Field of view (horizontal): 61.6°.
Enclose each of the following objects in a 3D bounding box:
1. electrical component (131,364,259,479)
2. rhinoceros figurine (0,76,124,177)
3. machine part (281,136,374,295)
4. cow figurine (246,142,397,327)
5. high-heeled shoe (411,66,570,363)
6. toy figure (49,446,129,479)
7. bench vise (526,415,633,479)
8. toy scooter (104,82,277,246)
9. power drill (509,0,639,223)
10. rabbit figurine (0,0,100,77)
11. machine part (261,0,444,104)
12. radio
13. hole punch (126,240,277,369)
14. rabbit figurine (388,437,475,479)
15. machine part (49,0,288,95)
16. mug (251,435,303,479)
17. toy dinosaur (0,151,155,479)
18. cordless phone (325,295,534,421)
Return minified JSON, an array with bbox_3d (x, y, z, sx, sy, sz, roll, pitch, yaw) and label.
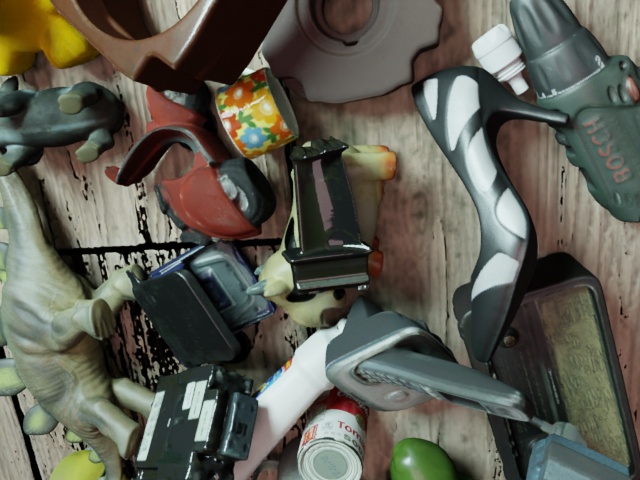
[{"bbox_3d":[-0.122,0.191,0.543,0.134,0.115,0.058,-19,141,40],"label":"electrical component"},{"bbox_3d":[-0.294,-0.121,0.525,0.190,0.112,0.073,-6,131,-3],"label":"rhinoceros figurine"},{"bbox_3d":[0.003,-0.018,0.464,0.084,0.039,0.138,-2,108,7],"label":"machine part"},{"bbox_3d":[-0.001,-0.002,0.528,0.127,0.085,0.194,7,111,0],"label":"cow figurine"},{"bbox_3d":[0.122,-0.029,0.476,0.145,0.086,0.248,17,93,29],"label":"high-heeled shoe"},{"bbox_3d":[-0.264,0.341,0.670,0.082,0.089,0.180,-21,100,9],"label":"toy figure"},{"bbox_3d":[0.176,0.279,0.473,0.129,0.224,0.240,15,133,7],"label":"bench vise"},{"bbox_3d":[-0.137,-0.064,0.530,0.135,0.075,0.184,-32,89,12],"label":"toy scooter"},{"bbox_3d":[0.290,-0.140,0.440,0.207,0.086,0.231,-24,105,11],"label":"power drill"},{"bbox_3d":[-0.286,-0.219,0.460,0.122,0.173,0.162,8,112,11],"label":"rabbit figurine"},{"bbox_3d":[0.024,-0.206,0.476,0.179,0.056,0.179,3,108,9],"label":"machine part"},{"bbox_3d":[0.224,0.139,0.540,0.131,0.073,0.229,-17,103,13],"label":"radio"},{"bbox_3d":[-0.123,0.064,0.575,0.116,0.092,0.142,-18,111,40],"label":"hole punch"},{"bbox_3d":[0.110,0.297,0.582,0.159,0.121,0.170,12,111,-2],"label":"rabbit figurine"},{"bbox_3d":[-0.119,-0.240,0.441,0.201,0.087,0.201,43,110,18],"label":"machine part"},{"bbox_3d":[-0.026,0.282,0.606,0.110,0.107,0.080,10,107,4],"label":"mug"},{"bbox_3d":[-0.294,0.090,0.593,0.199,0.105,0.470,-8,95,16],"label":"toy dinosaur"},{"bbox_3d":[0.110,0.127,0.485,0.184,0.089,0.146,11,156,41],"label":"cordless phone"}]
